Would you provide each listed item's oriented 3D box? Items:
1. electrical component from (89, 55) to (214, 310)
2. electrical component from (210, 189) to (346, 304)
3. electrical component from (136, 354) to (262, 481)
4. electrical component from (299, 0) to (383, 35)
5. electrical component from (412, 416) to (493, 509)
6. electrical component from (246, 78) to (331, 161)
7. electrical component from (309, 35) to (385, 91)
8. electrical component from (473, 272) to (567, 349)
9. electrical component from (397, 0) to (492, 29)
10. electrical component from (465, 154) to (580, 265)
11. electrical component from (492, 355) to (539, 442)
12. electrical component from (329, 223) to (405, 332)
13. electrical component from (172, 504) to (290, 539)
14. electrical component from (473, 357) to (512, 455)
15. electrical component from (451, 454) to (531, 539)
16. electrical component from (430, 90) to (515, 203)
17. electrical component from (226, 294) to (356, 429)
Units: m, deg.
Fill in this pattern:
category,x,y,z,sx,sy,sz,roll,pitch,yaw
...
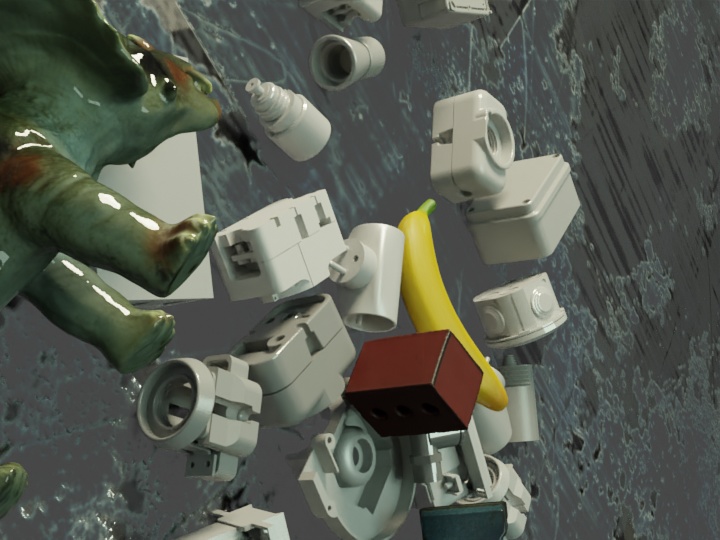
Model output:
category,x,y,z,sx,sy,sz,roll,pitch,yaw
electrical component,-0.147,-0.052,0.636,0.089,0.062,0.150,0,81,-54
electrical component,-0.056,-0.014,0.764,0.089,0.050,0.055,-35,110,-52
electrical component,-0.101,0.088,0.670,0.057,0.058,0.078,31,57,-50
electrical component,-0.016,-0.250,0.880,0.056,0.050,0.089,28,60,-48
electrical component,0.054,0.128,0.867,0.063,0.079,0.121,-22,100,-32
electrical component,-0.056,-0.114,0.799,0.078,0.040,0.040,41,51,-41
electrical component,-0.007,-0.172,0.881,0.065,0.044,0.044,-28,104,-58
electrical component,0.150,0.039,1.012,0.080,0.080,0.051,-29,100,-53
electrical component,0.068,-0.258,0.989,0.096,0.061,0.061,-15,94,-55
electrical component,0.160,-0.061,1.052,0.113,0.078,0.057,-51,125,-47
electrical component,0.143,0.120,1.012,0.043,0.043,0.081,8,76,-53
electrical component,0.000,0.000,0.843,0.079,0.044,0.077,32,57,-46
electrical component,-0.080,0.177,0.667,0.064,0.081,0.042,-14,93,-32
electrical component,0.107,0.111,0.963,0.077,0.043,0.079,60,40,-25
electrical component,0.111,0.197,0.936,0.057,0.058,0.078,55,42,-35
electrical component,0.106,-0.116,1.006,0.054,0.059,0.095,27,60,-48
electrical component,-0.048,0.066,0.752,0.095,0.054,0.059,-46,118,-49
